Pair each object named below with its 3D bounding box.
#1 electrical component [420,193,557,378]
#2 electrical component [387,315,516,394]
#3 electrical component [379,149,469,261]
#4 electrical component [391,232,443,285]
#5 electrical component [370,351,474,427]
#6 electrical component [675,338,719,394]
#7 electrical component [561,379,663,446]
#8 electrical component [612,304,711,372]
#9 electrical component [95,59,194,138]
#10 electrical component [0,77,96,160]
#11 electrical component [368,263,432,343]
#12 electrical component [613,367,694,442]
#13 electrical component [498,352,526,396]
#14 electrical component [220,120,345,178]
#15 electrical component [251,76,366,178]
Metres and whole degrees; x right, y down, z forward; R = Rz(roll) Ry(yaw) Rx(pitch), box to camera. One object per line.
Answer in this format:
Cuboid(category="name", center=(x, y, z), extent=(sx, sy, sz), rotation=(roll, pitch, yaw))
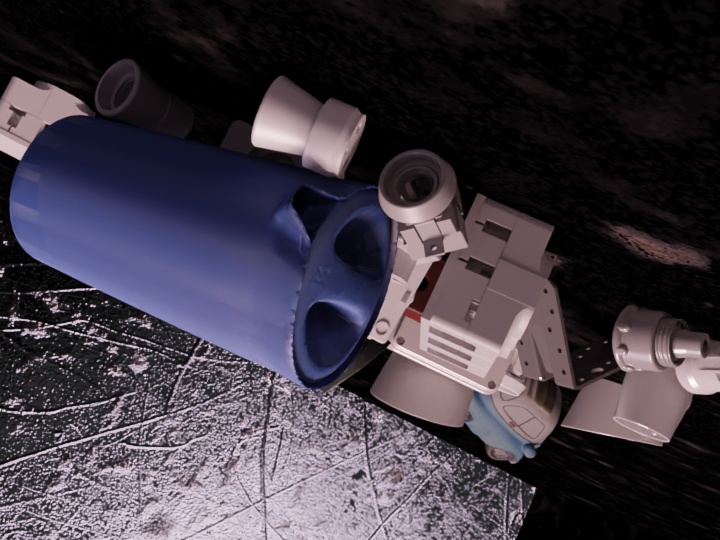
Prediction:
Cuboid(category="electrical component", center=(0.088, 0.018, 0.740), extent=(0.062, 0.089, 0.150), rotation=(24, 170, 7))
Cuboid(category="electrical component", center=(0.088, 0.060, 1.006), extent=(0.113, 0.078, 0.057), rotation=(26, 173, -5))
Cuboid(category="electrical component", center=(0.039, -0.041, 0.656), extent=(0.048, 0.066, 0.055), rotation=(-14, 149, 13))
Cuboid(category="electrical component", center=(0.024, -0.014, 0.773), extent=(0.047, 0.075, 0.083), rotation=(27, 170, -12))
Cuboid(category="electrical component", center=(0.065, 0.119, 1.075), extent=(0.099, 0.064, 0.099), rotation=(24, 170, 4))
Cuboid(category="electrical component", center=(0.250, 0.067, 0.748), extent=(0.040, 0.040, 0.046), rotation=(29, 165, -20))
Cuboid(category="electrical component", center=(0.262, 0.150, 1.089), extent=(0.099, 0.064, 0.099), rotation=(25, 171, 4))
Cuboid(category="electrical component", center=(0.210, 0.049, 0.744), extent=(0.062, 0.048, 0.048), rotation=(4, 159, 41))
Cuboid(category="electrical component", center=(-0.151, -0.117, 0.772), extent=(0.044, 0.044, 0.065), rotation=(17, 172, 40))
Cuboid(category="electrical component", center=(-0.249, -0.108, 1.008), extent=(0.186, 0.060, 0.105), rotation=(28, 170, -16))
Cuboid(category="electrical component", center=(0.000, 0.000, 0.849), extent=(0.100, 0.099, 0.048), rotation=(29, -177, -22))
Cuboid(category="electrical component", center=(0.227, 0.088, 0.803), extent=(0.043, 0.077, 0.079), rotation=(20, 169, 29))
Cuboid(category="electrical component", center=(0.147, 0.090, 1.081), extent=(0.058, 0.057, 0.078), rotation=(23, 170, 16))
Cuboid(category="electrical component", center=(-0.061, -0.066, 0.786), extent=(0.089, 0.050, 0.055), rotation=(25, 171, 2))
Cuboid(category="electrical component", center=(-0.030, -0.083, 0.631), extent=(0.055, 0.045, 0.045), rotation=(24, 170, 5))
